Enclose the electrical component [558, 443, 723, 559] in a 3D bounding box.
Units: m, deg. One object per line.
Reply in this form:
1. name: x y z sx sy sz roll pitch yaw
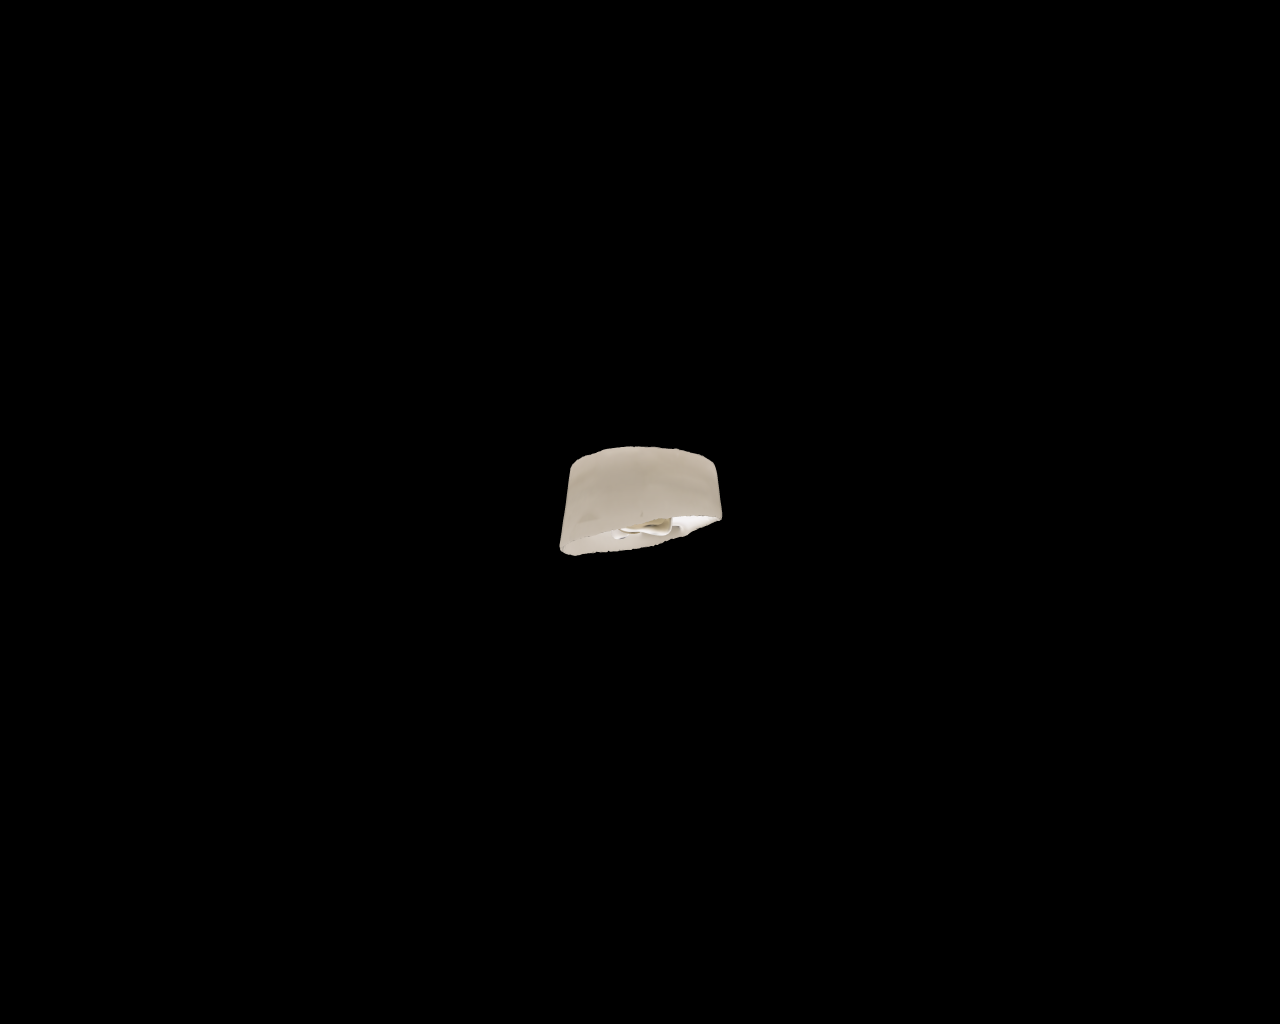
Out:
1. electrical component: 0.001 -0.003 0.650 0.099 0.064 0.099 0 -16 0
